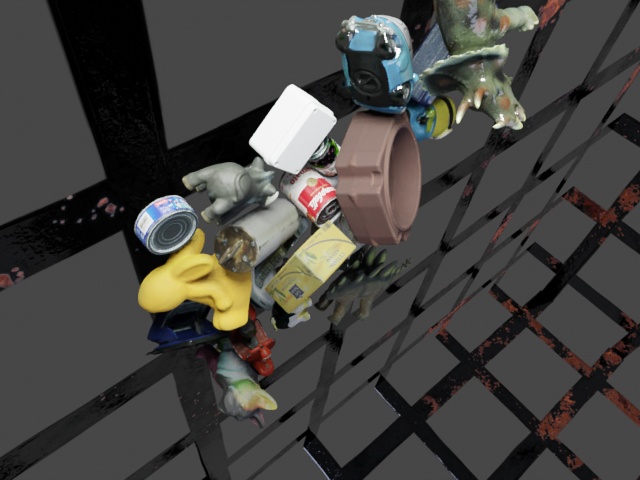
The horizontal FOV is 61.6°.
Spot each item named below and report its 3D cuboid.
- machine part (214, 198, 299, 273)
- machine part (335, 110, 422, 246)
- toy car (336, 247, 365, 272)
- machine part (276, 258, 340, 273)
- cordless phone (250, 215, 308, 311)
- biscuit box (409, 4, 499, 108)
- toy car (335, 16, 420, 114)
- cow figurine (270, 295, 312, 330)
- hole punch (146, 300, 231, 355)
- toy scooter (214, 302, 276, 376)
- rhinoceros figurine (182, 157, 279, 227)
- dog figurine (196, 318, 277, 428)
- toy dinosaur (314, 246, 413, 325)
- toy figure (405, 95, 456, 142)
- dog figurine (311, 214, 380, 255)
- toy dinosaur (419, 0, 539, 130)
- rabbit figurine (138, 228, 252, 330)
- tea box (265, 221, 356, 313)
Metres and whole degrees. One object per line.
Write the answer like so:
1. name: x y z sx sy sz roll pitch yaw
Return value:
1. machine part: -0.097 -0.011 0.860 0.079 0.079 0.243 -58 175 27
2. machine part: 0.109 -0.107 0.925 0.201 0.087 0.201 60 42 -44
3. toy car: 0.083 -0.001 1.251 0.073 0.056 0.201 -32 155 -40
4. machine part: -0.023 0.053 1.068 0.139 0.039 0.084 -28 124 36
5. cordless phone: -0.084 0.036 1.017 0.184 0.089 0.146 -47 156 -6
6. biscuit box: 0.214 -0.331 0.925 0.059 0.063 0.202 -4 134 -56
7. toy car: 0.089 -0.272 0.794 0.103 0.109 0.161 -61 151 -24
8. cow figurine: -0.073 0.143 1.224 0.098 0.068 0.167 -27 150 -23
9. hole punch: -0.240 0.151 0.968 0.116 0.092 0.142 -23 172 33
10. toy scooter: -0.135 0.176 1.012 0.075 0.184 0.135 -31 180 -19
11. rhinoceros figurine: -0.117 -0.076 0.762 0.112 0.073 0.190 -31 179 8
12. dog figurine: -0.152 0.275 1.121 0.191 0.219 0.108 -13 144 -49
13. toy dinosaur: 0.127 0.116 1.452 0.471 0.105 0.198 -8 133 -60
14. toy figure: 0.200 -0.235 1.034 0.180 0.082 0.089 -11 135 -46
15. dog figurine: -0.001 0.000 1.089 0.190 0.121 0.172 -35 125 19
16. toy dinosaur: 0.215 -0.355 0.750 0.192 0.131 0.404 -32 122 -35
17. rabbit figurine: -0.199 0.071 0.858 0.173 0.122 0.162 -5 135 -28
18. tea box: -0.020 0.050 0.920 0.098 0.068 0.169 -44 177 -32
